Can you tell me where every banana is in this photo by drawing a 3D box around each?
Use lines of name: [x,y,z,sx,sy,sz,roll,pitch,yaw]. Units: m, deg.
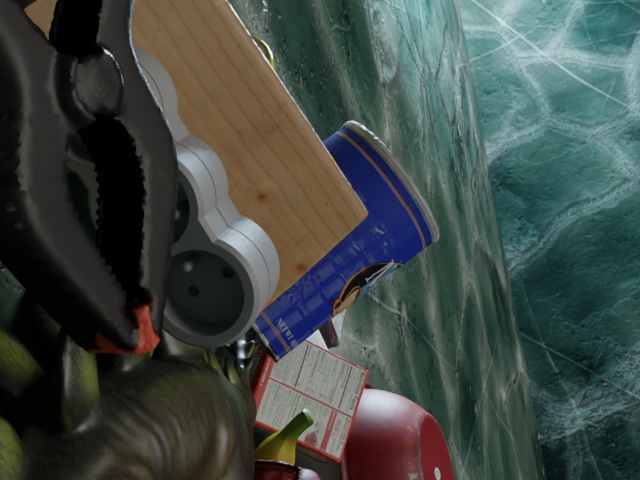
banana: [-0.018,0.189,0.765,0.198,0.069,0.037,75,-7,-54]

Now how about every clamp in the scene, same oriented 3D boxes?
clamp: [-0.098,-0.056,0.370,0.164,0.036,0.210,-21,106,-58]

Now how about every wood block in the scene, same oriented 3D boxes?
wood block: [-0.073,-0.069,0.556,0.206,0.090,0.091,54,-9,-34]

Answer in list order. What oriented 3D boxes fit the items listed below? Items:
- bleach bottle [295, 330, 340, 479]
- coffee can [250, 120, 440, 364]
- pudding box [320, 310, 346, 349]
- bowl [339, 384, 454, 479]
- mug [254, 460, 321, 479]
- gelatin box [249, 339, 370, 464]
bleach bottle: [0.004,0.152,0.872,0.102,0.068,0.251,-76,149,-60]
coffee can: [-0.005,0.001,0.724,0.103,0.140,0.103,52,-7,8]
pudding box: [-0.007,0.028,0.945,0.090,0.039,0.113,-78,155,-53]
bowl: [0.068,0.188,0.847,0.162,0.055,0.162,-14,90,-71]
mug: [-0.031,0.189,0.652,0.117,0.093,0.081,-59,-178,33]
gelatin box: [-0.015,0.113,0.776,0.089,0.030,0.073,29,66,-25]
